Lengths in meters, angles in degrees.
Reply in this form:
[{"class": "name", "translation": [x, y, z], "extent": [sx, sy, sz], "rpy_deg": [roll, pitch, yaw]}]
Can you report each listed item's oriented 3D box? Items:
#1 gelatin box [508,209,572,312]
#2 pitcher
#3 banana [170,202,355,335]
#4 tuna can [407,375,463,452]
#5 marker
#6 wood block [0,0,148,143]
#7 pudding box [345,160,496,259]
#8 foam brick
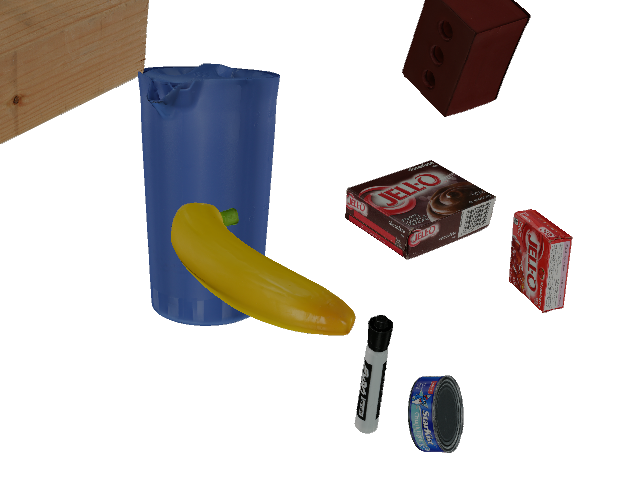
[{"class": "gelatin box", "translation": [0.234, 0.021, 1.145], "extent": [0.030, 0.089, 0.073], "rpy_deg": [-11, 30, -18]}, {"class": "pitcher", "translation": [-0.103, -0.049, 1.036], "extent": [0.149, 0.243, 0.145], "rpy_deg": [-2, 15, -17]}, {"class": "banana", "translation": [-0.050, 0.011, 0.673], "extent": [0.069, 0.037, 0.198], "rpy_deg": [-10, 26, -24]}, {"class": "tuna can", "translation": [0.129, 0.194, 1.194], "extent": [0.034, 0.086, 0.086], "rpy_deg": [-5, -2, 29]}, {"class": "marker", "translation": [0.041, 0.104, 0.832], "extent": [0.020, 0.121, 0.020], "rpy_deg": [3, 40, -3]}, {"class": "wood block", "translation": [-0.251, -0.162, 0.912], "extent": [0.090, 0.091, 0.205], "rpy_deg": [30, 42, 21]}, {"class": "pudding box", "translation": [0.093, -0.031, 1.003], "extent": [0.113, 0.039, 0.090], "rpy_deg": [-18, 39, -35]}, {"class": "foam brick", "translation": [0.098, -0.134, 0.734], "extent": [0.051, 0.053, 0.078], "rpy_deg": [-24, -31, -29]}]
